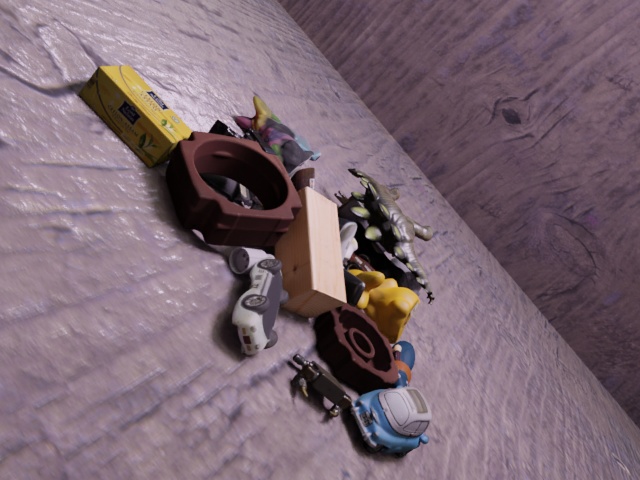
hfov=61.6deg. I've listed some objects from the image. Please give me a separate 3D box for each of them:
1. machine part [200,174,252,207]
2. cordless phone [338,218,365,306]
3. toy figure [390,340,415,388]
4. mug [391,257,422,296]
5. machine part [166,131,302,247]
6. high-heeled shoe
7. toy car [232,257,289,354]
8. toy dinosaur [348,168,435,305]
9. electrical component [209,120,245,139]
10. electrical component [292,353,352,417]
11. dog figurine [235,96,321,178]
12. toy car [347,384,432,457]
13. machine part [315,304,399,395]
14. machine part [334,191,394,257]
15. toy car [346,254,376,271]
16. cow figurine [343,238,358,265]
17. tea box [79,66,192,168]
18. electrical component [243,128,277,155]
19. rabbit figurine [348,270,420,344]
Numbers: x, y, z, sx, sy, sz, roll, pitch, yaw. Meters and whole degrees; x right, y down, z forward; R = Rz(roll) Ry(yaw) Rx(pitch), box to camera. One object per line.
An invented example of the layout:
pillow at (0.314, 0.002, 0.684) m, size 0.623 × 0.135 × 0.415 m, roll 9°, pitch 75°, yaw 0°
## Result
machine part at (-0.188, -0.120, 1.039) m, size 0.138 × 0.039 × 0.084 m, roll 31°, pitch 36°, yaw -42°
cordless phone at (0.045, 0.038, 1.015) m, size 0.088 × 0.146 × 0.184 m, roll 24°, pitch 4°, yaw -27°
toy figure at (0.154, 0.253, 1.043) m, size 0.064 × 0.058 × 0.154 m, roll 42°, pitch 26°, yaw -2°
mug at (0.222, 0.096, 1.414) m, size 0.109 × 0.081 × 0.107 m, roll 37°, pitch 15°, yaw -27°
machine part at (-0.148, -0.084, 0.917) m, size 0.201 × 0.087 × 0.202 m, roll 3°, pitch 46°, yaw -38°
high-heeled shoe at (0.134, 0.062, 1.347) m, size 0.248 × 0.086 × 0.145 m, roll 59°, pitch -10°, yaw -16°
toy car at (-0.088, 0.094, 0.820) m, size 0.202 × 0.056 × 0.073 m, roll -79°, pitch 160°, yaw -65°
toy dinosaur at (0.177, -0.027, 1.315) m, size 0.198 × 0.105 × 0.472 m, roll 14°, pitch 36°, yaw -49°
electrical component at (-0.175, -0.187, 1.098) m, size 0.114 × 0.058 × 0.134 m, roll 38°, pitch 1°, yaw -31°
electrical component at (0.000, 0.223, 0.816) m, size 0.102 × 0.045 × 0.078 m, roll 43°, pitch -6°, yaw -22°
dog figurine at (-0.118, -0.243, 1.297) m, size 0.219 × 0.108 × 0.191 m, roll 46°, pitch 24°, yaw 4°
toy car at (0.124, 0.282, 0.873) m, size 0.161 × 0.103 × 0.109 m, roll 26°, pitch 30°, yaw -49°
machine part at (0.065, 0.194, 0.971) m, size 0.179 × 0.056 × 0.179 m, roll 40°, pitch 22°, yaw -20°
machine part at (0.129, -0.043, 1.468) m, size 0.243 × 0.079 × 0.079 m, roll 47°, pitch 21°, yaw -6°
toy car at (0.128, 0.110, 1.227) m, size 0.202 × 0.053 × 0.089 m, roll 57°, pitch 25°, yaw 3°
cow figurine at (-0.004, -0.004, 1.153) m, size 0.167 × 0.068 × 0.098 m, roll 43°, pitch 51°, yaw -11°
tea box at (-0.308, -0.213, 0.918) m, size 0.169 × 0.068 × 0.098 m, roll 45°, pitch 22°, yaw -7°
electrical component at (-0.138, -0.178, 1.187) m, size 0.119 × 0.075 × 0.047 m, roll 57°, pitch 22°, yaw 14°
rabbit figurine at (0.105, 0.121, 1.105) m, size 0.173 × 0.122 × 0.162 m, roll 33°, pitch -2°, yaw 22°
